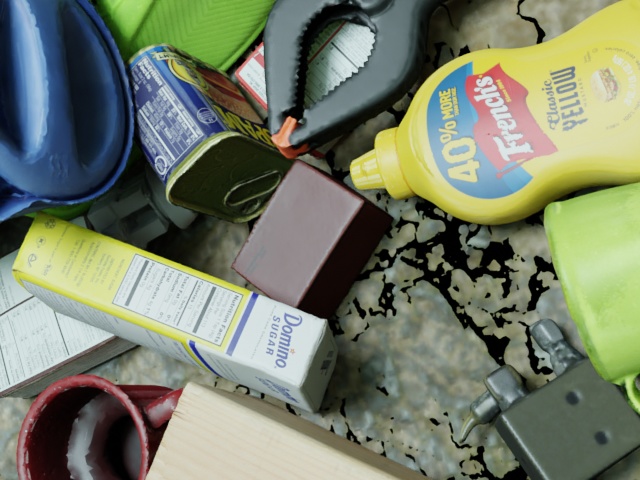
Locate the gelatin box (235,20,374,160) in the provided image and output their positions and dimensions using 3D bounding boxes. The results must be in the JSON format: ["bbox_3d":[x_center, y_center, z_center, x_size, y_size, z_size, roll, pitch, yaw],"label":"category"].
[{"bbox_3d":[0.003,-0.105,0.647,0.089,0.030,0.073,-47,69,12],"label":"gelatin box"}]

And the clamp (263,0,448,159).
[{"bbox_3d":[0.039,-0.137,0.602,0.165,0.036,0.210,21,84,15],"label":"clamp"}]

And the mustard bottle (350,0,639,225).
[{"bbox_3d":[0.106,-0.060,0.578,0.192,0.058,0.096,-15,74,23],"label":"mustard bottle"}]

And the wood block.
[{"bbox_3d":[0.013,0.159,0.571,0.206,0.090,0.091,21,85,26],"label":"wood block"}]

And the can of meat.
[{"bbox_3d":[-0.070,-0.064,0.637,0.057,0.102,0.084,-43,66,15],"label":"can of meat"}]

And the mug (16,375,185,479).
[{"bbox_3d":[-0.111,0.122,0.641,0.117,0.081,0.093,-38,69,16],"label":"mug"}]

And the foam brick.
[{"bbox_3d":[-0.004,0.001,0.625,0.053,0.051,0.078,36,98,25],"label":"foam brick"}]

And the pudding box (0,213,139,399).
[{"bbox_3d":[-0.174,0.044,0.705,0.114,0.039,0.090,-26,74,21],"label":"pudding box"}]

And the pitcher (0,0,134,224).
[{"bbox_3d":[-0.233,-0.068,0.605,0.243,0.149,0.145,-14,99,29],"label":"pitcher"}]

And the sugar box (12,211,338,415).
[{"bbox_3d":[-0.079,0.043,0.609,0.176,0.093,0.048,18,74,10],"label":"sugar box"}]
